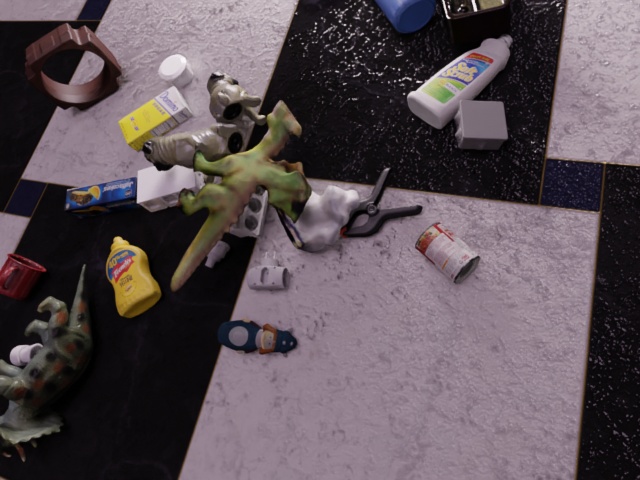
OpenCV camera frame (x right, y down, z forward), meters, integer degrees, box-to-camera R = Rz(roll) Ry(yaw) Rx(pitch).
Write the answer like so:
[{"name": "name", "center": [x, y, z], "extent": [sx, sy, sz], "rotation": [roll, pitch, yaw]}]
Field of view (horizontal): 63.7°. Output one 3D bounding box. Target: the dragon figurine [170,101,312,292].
[{"name": "dragon figurine", "center": [-0.135, -0.085, 0.998], "extent": [0.243, 0.416, 0.120], "rotation": [2, -21, 27]}]

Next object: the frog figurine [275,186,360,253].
[{"name": "frog figurine", "center": [0.003, -0.053, 1.045], "extent": [0.160, 0.120, 0.140], "rotation": [-27, 45, -11]}]
